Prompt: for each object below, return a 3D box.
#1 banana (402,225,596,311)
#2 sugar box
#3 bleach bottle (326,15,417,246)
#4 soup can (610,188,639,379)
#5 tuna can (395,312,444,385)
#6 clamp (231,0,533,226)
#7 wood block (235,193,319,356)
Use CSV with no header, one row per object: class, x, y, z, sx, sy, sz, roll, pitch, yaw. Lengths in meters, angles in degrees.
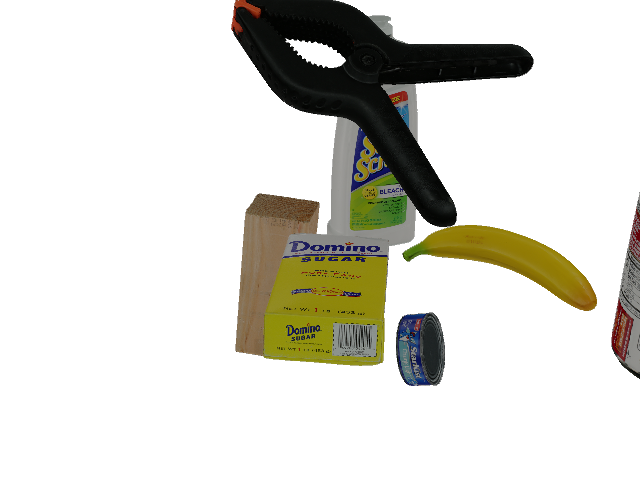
banana,0.184,0.021,1.058,0.198,0.069,0.037,14,-32,26
sugar box,0.009,0.043,0.885,0.093,0.048,0.176,4,23,3
bleach bottle,0.055,-0.117,1.163,0.102,0.251,0.068,-6,26,-9
soup can,0.181,0.014,0.510,0.068,0.102,0.068,2,28,-1
tuna can,0.118,0.128,1.254,0.034,0.086,0.086,-5,-2,23
clamp,0.031,-0.104,0.729,0.210,0.164,0.036,21,-32,2
wood block,-0.060,0.050,1.481,0.090,0.206,0.090,8,22,6
